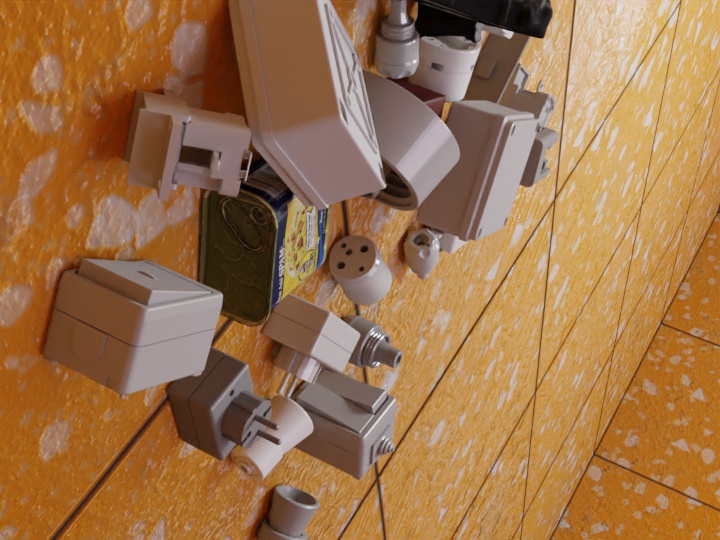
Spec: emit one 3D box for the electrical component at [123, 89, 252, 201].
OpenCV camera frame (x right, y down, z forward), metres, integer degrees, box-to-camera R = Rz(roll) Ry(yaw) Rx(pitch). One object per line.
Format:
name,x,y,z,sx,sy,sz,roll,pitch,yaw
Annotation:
electrical component,-0.094,-0.068,0.590,0.081,0.064,0.042,-121,-136,-63

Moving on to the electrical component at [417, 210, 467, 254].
electrical component,0.091,-0.054,1.079,0.081,0.042,0.063,-33,144,-53

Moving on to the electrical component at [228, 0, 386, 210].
electrical component,-0.030,-0.108,0.660,0.108,0.056,0.108,50,27,-66

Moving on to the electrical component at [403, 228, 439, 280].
electrical component,0.061,-0.012,1.060,0.035,0.035,0.061,-56,158,-27

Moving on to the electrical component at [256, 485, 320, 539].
electrical component,-0.067,0.231,0.985,0.045,0.045,0.055,7,105,-67

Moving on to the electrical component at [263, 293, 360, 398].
electrical component,-0.046,0.068,0.873,0.075,0.047,0.083,-64,158,-7

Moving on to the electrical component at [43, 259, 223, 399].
electrical component,-0.126,0.027,0.628,0.096,0.062,0.061,-12,121,-64

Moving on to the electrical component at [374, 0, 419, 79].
electrical component,0.029,-0.180,0.823,0.035,0.035,0.061,-46,147,-43

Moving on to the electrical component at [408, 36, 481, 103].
electrical component,0.068,-0.171,0.897,0.055,0.055,0.047,-38,147,-51

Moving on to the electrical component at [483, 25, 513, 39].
electrical component,0.121,-0.279,0.902,0.089,0.062,0.150,-1,112,-67

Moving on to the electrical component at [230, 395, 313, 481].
electrical component,-0.075,0.141,0.885,0.065,0.044,0.044,-47,151,-32

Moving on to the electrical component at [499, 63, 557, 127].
electrical component,0.166,-0.167,1.113,0.042,0.064,0.081,13,100,-67

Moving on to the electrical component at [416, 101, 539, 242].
electrical component,0.102,-0.087,0.924,0.109,0.056,0.108,-22,131,-67

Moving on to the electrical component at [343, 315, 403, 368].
electrical component,0.009,0.069,0.979,0.043,0.062,0.043,-48,151,-37

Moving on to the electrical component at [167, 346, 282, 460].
electrical component,-0.089,0.102,0.766,0.047,0.077,0.065,-52,154,-34

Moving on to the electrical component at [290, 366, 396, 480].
electrical component,-0.012,0.133,0.947,0.061,0.096,0.061,-46,149,-44

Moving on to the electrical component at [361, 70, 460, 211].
electrical component,0.011,-0.087,0.781,0.060,0.108,0.108,-55,156,-13

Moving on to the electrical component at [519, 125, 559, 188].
electrical component,0.142,-0.121,1.065,0.056,0.089,0.050,-33,139,-55

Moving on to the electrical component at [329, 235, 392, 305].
electrical component,0.000,0.000,0.916,0.045,0.045,0.055,-61,157,-15
